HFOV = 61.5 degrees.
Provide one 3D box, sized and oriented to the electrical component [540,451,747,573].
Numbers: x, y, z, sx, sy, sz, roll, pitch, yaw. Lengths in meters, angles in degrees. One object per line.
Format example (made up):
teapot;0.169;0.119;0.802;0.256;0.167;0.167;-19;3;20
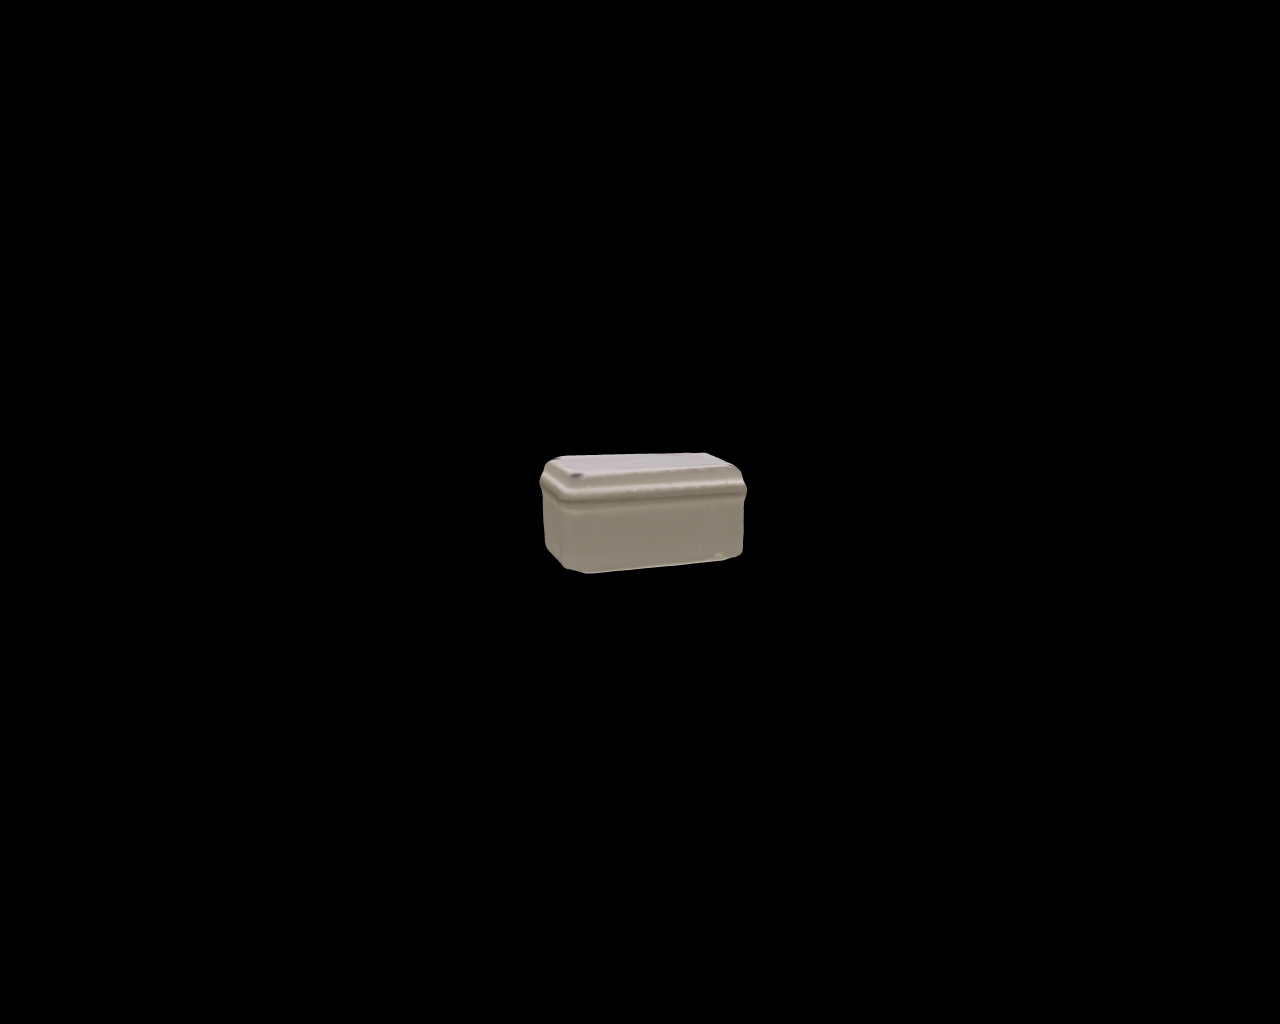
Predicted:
electrical component;0.001;-0.003;0.650;0.113;0.057;0.078;-3;12;-16
